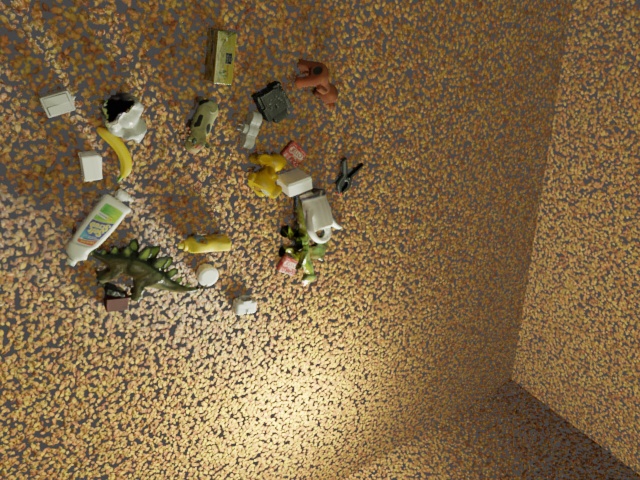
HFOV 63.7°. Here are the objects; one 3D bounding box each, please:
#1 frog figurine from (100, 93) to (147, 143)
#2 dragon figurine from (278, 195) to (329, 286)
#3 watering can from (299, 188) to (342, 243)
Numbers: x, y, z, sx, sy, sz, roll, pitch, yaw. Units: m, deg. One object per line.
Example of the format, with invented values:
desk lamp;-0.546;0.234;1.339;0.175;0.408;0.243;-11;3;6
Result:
frog figurine;-0.612;-0.387;1.639;0.138;0.123;0.158;-60;167;-6
dragon figurine;-0.050;0.000;2.208;0.243;0.122;0.409;3;96;-54
watering can;0.007;-0.108;2.150;0.350;0.103;0.223;-27;103;-68
